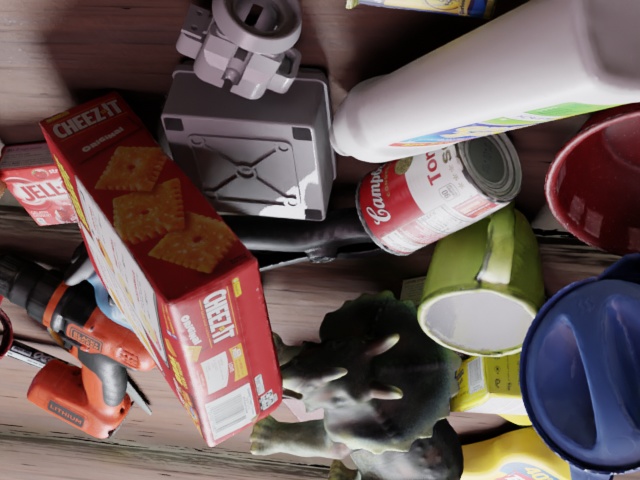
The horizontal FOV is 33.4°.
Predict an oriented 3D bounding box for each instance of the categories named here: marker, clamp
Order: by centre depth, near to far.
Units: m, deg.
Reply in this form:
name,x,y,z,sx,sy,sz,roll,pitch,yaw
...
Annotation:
name,x,y,z,sx,sy,sz,roll,pitch,yaw
clamp,-0.006,0.001,0.846,0.171,0.039,0.120,-2,171,-4
marker,-0.288,0.132,1.137,0.121,0.020,0.020,21,146,2

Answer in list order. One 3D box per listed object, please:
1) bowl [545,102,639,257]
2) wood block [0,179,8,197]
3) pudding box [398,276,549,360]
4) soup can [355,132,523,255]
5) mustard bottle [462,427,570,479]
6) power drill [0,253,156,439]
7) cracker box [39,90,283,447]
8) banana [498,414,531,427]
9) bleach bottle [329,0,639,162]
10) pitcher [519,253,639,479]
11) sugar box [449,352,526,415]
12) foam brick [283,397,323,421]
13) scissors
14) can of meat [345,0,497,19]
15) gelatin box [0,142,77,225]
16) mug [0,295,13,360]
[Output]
name,x,y,z,sx,sy,sz,roll,pitch,yaw
bowl,0.231,-0.052,0.701,0.162,0.055,0.162,8,146,5
wood block,-0.353,-0.069,0.799,0.091,0.090,0.206,-1,143,45
pudding box,0.135,0.062,0.907,0.114,0.039,0.090,-15,138,34
soup can,0.083,-0.038,0.755,0.068,0.068,0.102,32,140,-27
mustard bottle,0.217,0.232,1.110,0.096,0.058,0.192,32,140,-27
power drill,-0.242,0.106,1.036,0.184,0.057,0.188,28,141,6
cracker box,-0.111,0.017,0.766,0.072,0.214,0.164,-27,140,-17
banana,0.142,0.141,1.020,0.197,0.037,0.070,28,143,-21
bleach bottle,0.095,-0.090,0.646,0.102,0.068,0.251,-8,177,-35
pitcher,0.265,0.113,0.790,0.242,0.145,0.149,10,134,-45
sugar box,0.210,0.128,0.933,0.176,0.048,0.093,3,163,-13
foam brick,0.009,0.145,1.052,0.078,0.053,0.051,-6,141,25
scissors,-0.207,0.136,1.136,0.096,0.016,0.201,-10,140,31
can of meat,0.061,-0.171,0.583,0.084,0.057,0.102,8,146,2
gelatin box,-0.207,-0.046,0.864,0.089,0.030,0.073,-4,143,21
mug,-0.345,0.073,1.030,0.093,0.081,0.117,-21,134,38
